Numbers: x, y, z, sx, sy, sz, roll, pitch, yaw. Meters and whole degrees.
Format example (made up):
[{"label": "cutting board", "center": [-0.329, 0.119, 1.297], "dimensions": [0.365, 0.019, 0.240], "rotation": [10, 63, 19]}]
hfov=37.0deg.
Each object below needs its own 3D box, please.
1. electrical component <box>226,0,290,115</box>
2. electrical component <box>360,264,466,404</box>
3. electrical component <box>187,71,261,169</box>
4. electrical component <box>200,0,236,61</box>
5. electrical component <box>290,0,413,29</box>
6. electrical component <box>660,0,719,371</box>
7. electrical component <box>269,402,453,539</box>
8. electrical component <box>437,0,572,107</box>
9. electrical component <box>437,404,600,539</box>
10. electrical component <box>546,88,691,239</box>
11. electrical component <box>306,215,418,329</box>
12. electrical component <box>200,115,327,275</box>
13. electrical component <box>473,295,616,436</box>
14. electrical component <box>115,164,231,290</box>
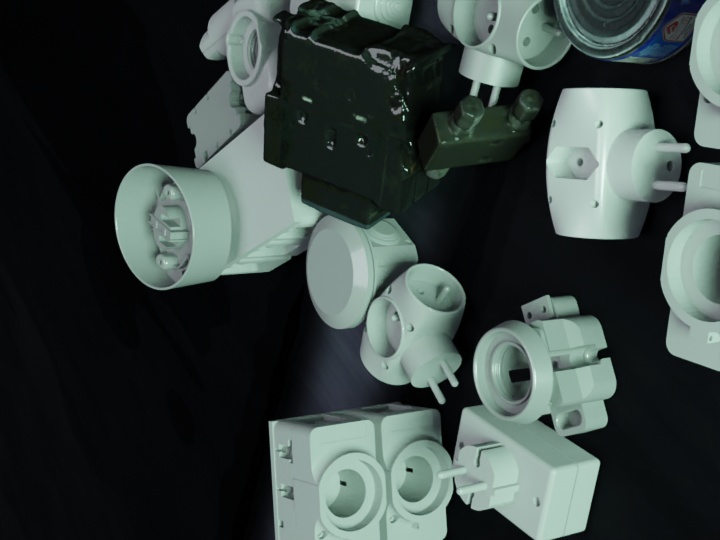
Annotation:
[{"label": "electrical component", "center": [-0.064, -0.169, 0.831], "dimensions": [0.054, 0.059, 0.095], "rotation": [-22, 74, 55]}, {"label": "electrical component", "center": [0.041, 0.050, 0.707], "dimensions": [0.079, 0.044, 0.077], "rotation": [62, 139, 32]}, {"label": "electrical component", "center": [-0.097, -0.122, 0.887], "dimensions": [0.089, 0.056, 0.050], "rotation": [-32, 67, 53]}, {"label": "electrical component", "center": [-0.104, -0.201, 0.901], "dimensions": [0.081, 0.043, 0.043], "rotation": [-19, 78, 55]}, {"label": "electrical component", "center": [-0.002, -0.211, 0.742], "dimensions": [0.100, 0.048, 0.099], "rotation": [35, 122, 50]}, {"label": "electrical component", "center": [0.195, -0.043, 0.452], "dimensions": [0.105, 0.060, 0.186], "rotation": [21, 110, 54]}, {"label": "electrical component", "center": [0.005, 0.190, 0.721], "dimensions": [0.060, 0.105, 0.186], "rotation": [-2, 92, 56]}, {"label": "electrical component", "center": [0.080, -0.132, 0.631], "dimensions": [0.077, 0.044, 0.079], "rotation": [40, 126, 47]}, {"label": "electrical component", "center": [0.081, 0.118, 0.626], "dimensions": [0.083, 0.076, 0.047], "rotation": [31, 119, 51]}, {"label": "electrical component", "center": [0.137, -0.054, 0.553], "dimensions": [0.079, 0.043, 0.077], "rotation": [13, 103, 55]}, {"label": "electrical component", "center": [0.000, 0.000, 0.758], "dimensions": [0.080, 0.051, 0.080], "rotation": [8, 100, 56]}, {"label": "electrical component", "center": [-0.068, -0.058, 0.845], "dimensions": [0.150, 0.062, 0.089], "rotation": [-27, 72, 54]}, {"label": "electrical component", "center": [0.102, 0.055, 0.606], "dimensions": [0.058, 0.057, 0.078], "rotation": [-30, 68, 53]}, {"label": "electrical component", "center": [-0.145, -0.034, 0.847], "dimensions": [0.099, 0.064, 0.099], "rotation": [9, 101, 56]}]
